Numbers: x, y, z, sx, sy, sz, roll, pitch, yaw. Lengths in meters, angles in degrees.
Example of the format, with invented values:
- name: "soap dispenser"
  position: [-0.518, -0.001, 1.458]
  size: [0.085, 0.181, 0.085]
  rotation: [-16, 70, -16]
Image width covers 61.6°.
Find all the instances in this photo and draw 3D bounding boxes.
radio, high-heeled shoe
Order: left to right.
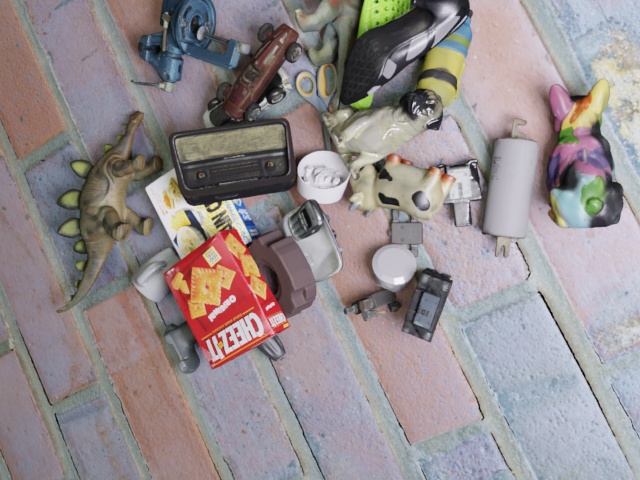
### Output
- name: "radio"
  position: [-0.163, -0.148, 1.032]
  size: [0.230, 0.073, 0.131]
  rotation: [-10, 81, -6]
- name: "high-heeled shoe"
  position: [0.144, -0.324, 0.923]
  size: [0.248, 0.145, 0.086]
  rotation: [-44, 66, 41]

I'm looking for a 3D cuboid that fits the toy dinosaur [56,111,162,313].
- name: "toy dinosaur"
  position: [-0.465, -0.056, 1.158]
  size: [0.199, 0.105, 0.471]
  rotation: [13, 87, 23]

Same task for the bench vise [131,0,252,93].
- name: "bench vise"
  position: [-0.250, -0.388, 1.074]
  size: [0.241, 0.129, 0.223]
  rotation: [23, 101, 18]

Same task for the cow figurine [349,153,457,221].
- name: "cow figurine"
  position: [0.133, -0.089, 0.976]
  size: [0.195, 0.085, 0.127]
  rotation: [25, 94, 39]

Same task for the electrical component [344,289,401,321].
- name: "electrical component"
  position: [0.104, 0.124, 1.005]
  size: [0.078, 0.102, 0.045]
  rotation: [-30, 76, 37]

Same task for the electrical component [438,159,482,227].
- name: "electrical component"
  position: [0.257, -0.084, 0.974]
  size: [0.075, 0.048, 0.119]
  rotation: [-10, 90, 16]

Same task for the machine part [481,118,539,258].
- name: "machine part"
  position: [0.331, -0.089, 0.938]
  size: [0.079, 0.079, 0.243]
  rotation: [8, 95, 15]

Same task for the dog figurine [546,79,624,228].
- name: "dog figurine"
  position: [0.421, -0.143, 0.865]
  size: [0.109, 0.191, 0.219]
  rotation: [-3, 107, 22]

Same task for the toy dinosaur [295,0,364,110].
- name: "toy dinosaur"
  position: [0.033, -0.460, 0.993]
  size: [0.192, 0.131, 0.404]
  rotation: [-23, 95, 7]

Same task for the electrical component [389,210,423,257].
- name: "electrical component"
  position: [0.163, -0.013, 1.018]
  size: [0.063, 0.021, 0.094]
  rotation: [-1, 93, 16]

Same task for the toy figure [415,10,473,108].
- name: "toy figure"
  position: [0.220, -0.324, 0.954]
  size: [0.082, 0.089, 0.180]
  rotation: [20, 100, 20]

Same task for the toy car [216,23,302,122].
- name: "toy car"
  position: [-0.116, -0.318, 1.016]
  size: [0.089, 0.053, 0.202]
  rotation: [41, 100, 15]

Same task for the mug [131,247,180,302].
- name: "mug"
  position: [-0.335, 0.064, 1.124]
  size: [0.081, 0.109, 0.107]
  rotation: [43, 89, 15]

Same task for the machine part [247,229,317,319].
- name: "machine part"
  position: [-0.084, 0.070, 1.029]
  size: [0.180, 0.056, 0.179]
  rotation: [26, 127, 40]

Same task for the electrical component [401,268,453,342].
- name: "electrical component"
  position: [0.192, 0.115, 0.957]
  size: [0.058, 0.134, 0.114]
  rotation: [18, 99, 15]

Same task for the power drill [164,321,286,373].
- name: "power drill"
  position: [-0.205, 0.191, 1.102]
  size: [0.207, 0.086, 0.232]
  rotation: [-35, 81, 18]

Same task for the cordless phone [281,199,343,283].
- name: "cordless phone"
  position: [-0.002, -0.002, 0.976]
  size: [0.089, 0.184, 0.146]
  rotation: [-21, 86, -13]

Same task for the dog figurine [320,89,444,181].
- name: "dog figurine"
  position: [0.112, -0.211, 0.958]
  size: [0.191, 0.121, 0.172]
  rotation: [-28, 41, 3]

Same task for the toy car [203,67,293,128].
- name: "toy car"
  position: [-0.146, -0.279, 1.079]
  size: [0.202, 0.056, 0.073]
  rotation: [-31, 82, 13]
